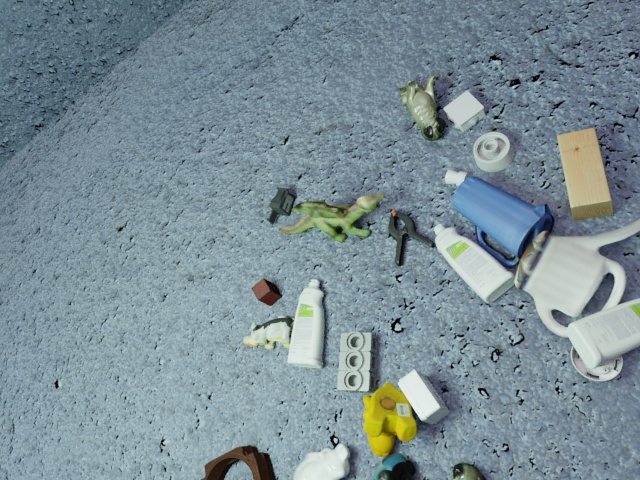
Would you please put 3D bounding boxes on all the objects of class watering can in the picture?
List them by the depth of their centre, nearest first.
[{"bbox_3d":[0.597,0.049,1.190,0.226,0.104,0.346,29,96,21],"label":"watering can"}]

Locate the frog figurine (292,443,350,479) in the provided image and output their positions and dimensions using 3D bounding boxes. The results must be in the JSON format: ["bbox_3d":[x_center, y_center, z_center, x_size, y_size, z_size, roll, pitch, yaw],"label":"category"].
[{"bbox_3d":[0.011,0.584,1.276,0.158,0.121,0.140,-52,33,13],"label":"frog figurine"}]

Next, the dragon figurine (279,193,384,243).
[{"bbox_3d":[0.005,-0.077,1.530,0.408,0.240,0.124,-9,69,24],"label":"dragon figurine"}]
